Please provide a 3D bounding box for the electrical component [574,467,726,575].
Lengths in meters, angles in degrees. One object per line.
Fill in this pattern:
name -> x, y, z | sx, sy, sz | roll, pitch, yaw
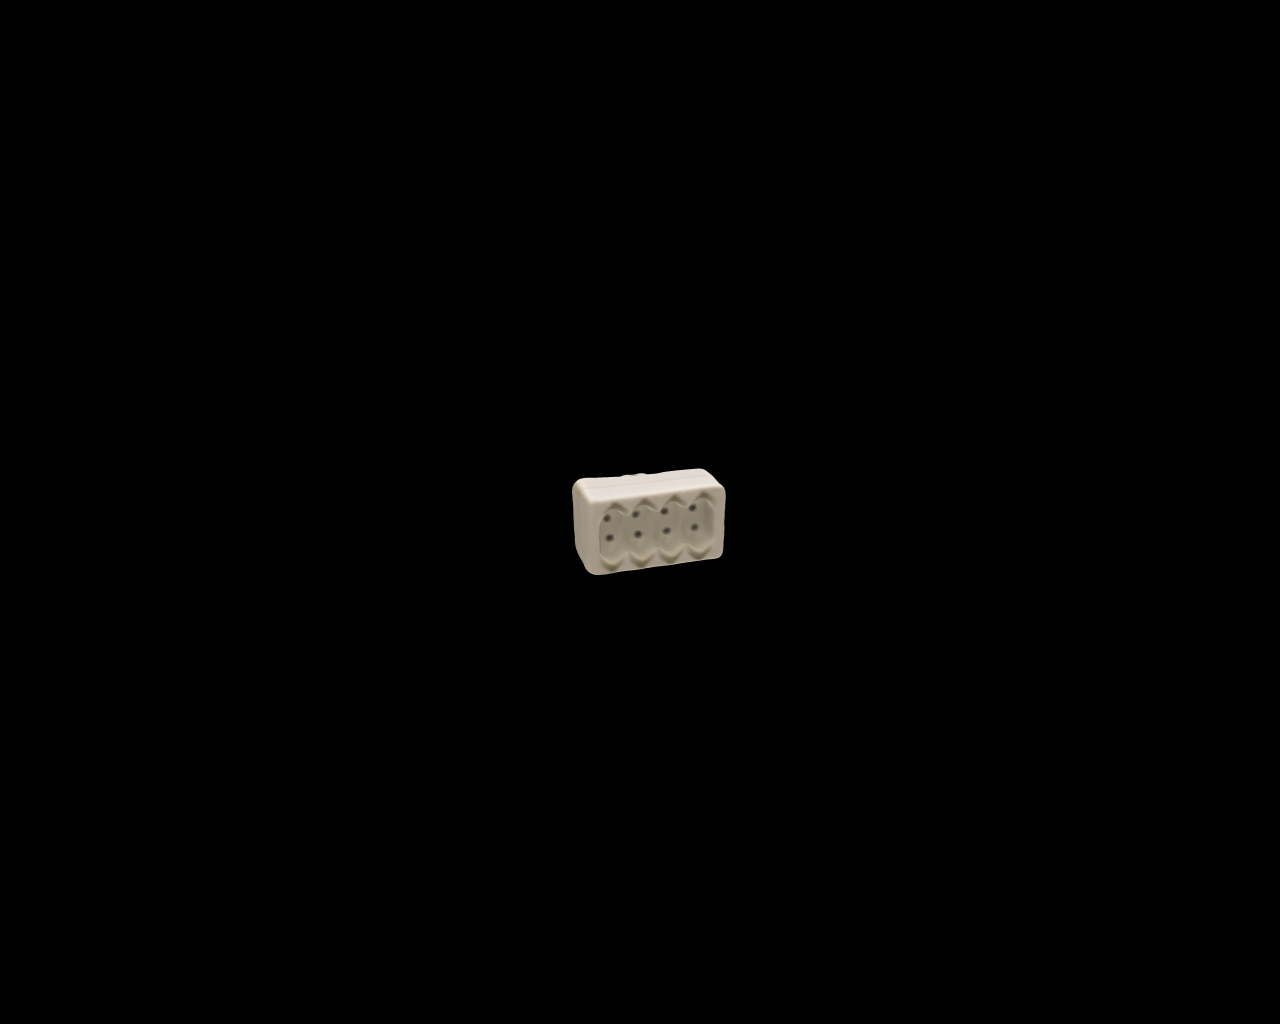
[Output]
electrical component -> 0.001, -0.003, 0.650 | 0.083, 0.047, 0.076 | -6, 24, -14
